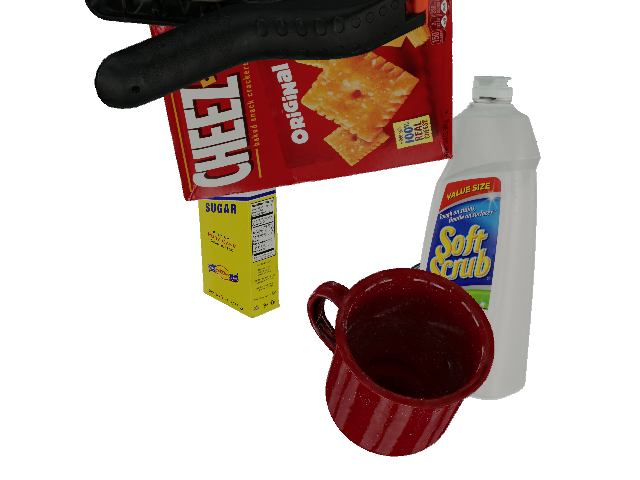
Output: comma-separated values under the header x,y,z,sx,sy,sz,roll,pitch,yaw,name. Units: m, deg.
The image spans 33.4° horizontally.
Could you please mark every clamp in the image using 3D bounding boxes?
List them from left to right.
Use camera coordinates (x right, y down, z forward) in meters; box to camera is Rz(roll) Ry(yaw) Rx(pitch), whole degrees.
x,y,z,sx,sy,sz,roll,pitch,yaw,name
-0.030,-0.101,0.498,0.171,0.039,0.120,-6,41,-1,clamp

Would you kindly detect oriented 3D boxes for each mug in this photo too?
x,y,z,sx,sy,sz,roll,pitch,yaw,name
0.038,0.070,0.641,0.117,0.093,0.082,35,-35,15,mug

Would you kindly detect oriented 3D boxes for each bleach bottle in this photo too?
x,y,z,sx,sy,sz,roll,pitch,yaw,name
0.123,-0.005,0.857,0.103,0.251,0.067,12,15,42,bleach bottle

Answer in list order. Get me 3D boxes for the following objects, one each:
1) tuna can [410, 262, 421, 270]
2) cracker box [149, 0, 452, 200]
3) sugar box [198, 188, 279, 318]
x,y,z,sx,sy,sz,roll,pitch,yaw,name
0.123,0.049,1.061,0.086,0.034,0.086,-9,25,4,tuna can
-0.010,-0.123,0.790,0.213,0.164,0.072,-10,43,-4,cracker box
-0.088,-0.016,1.127,0.048,0.176,0.093,-21,29,-36,sugar box
